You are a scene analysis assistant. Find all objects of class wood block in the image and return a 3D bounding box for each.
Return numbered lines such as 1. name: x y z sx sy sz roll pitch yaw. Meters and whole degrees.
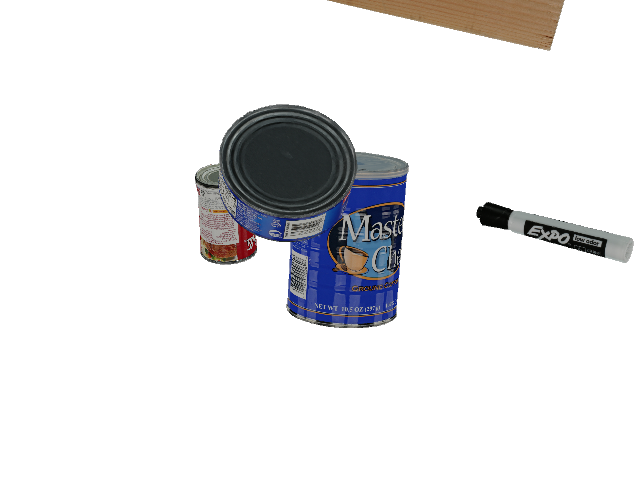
1. wood block: 0.083 -0.221 0.786 0.206 0.090 0.091 15 -27 8

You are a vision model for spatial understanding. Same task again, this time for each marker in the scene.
1. marker: 0.174 -0.008 0.805 0.121 0.020 0.020 17 8 30

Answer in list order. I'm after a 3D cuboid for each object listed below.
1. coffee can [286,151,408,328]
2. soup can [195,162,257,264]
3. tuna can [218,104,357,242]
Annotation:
1. coffee can: 0.023 -0.003 0.963 0.103 0.140 0.103 3 14 -1
2. soup can: -0.111 -0.033 1.251 0.068 0.102 0.068 -1 28 1
3. tuna can: -0.021 -0.042 0.671 0.086 0.086 0.034 0 -32 -8
